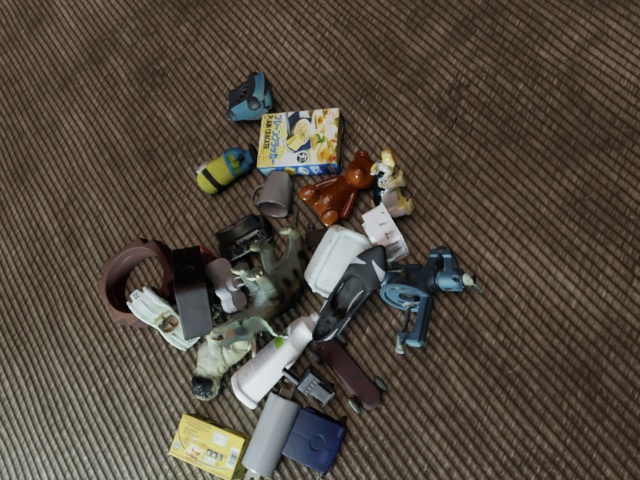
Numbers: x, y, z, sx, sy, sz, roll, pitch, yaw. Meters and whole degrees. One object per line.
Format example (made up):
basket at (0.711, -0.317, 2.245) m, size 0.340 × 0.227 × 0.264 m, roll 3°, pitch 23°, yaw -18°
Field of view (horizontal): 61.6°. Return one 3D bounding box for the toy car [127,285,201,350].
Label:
toy car at (-0.378, 0.189, 1.309) m, size 0.073 × 0.201 × 0.056 m, roll -42°, pitch 24°, yaw 4°

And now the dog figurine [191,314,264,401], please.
dog figurine at (-0.220, 0.285, 1.282) m, size 0.172 × 0.121 × 0.190 m, roll 2°, pitch 100°, yaw -2°

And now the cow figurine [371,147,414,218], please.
cow figurine at (0.156, -0.129, 1.264) m, size 0.098 × 0.068 × 0.167 m, roll -16°, pitch 104°, yaw 18°

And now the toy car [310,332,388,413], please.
toy car at (0.061, 0.291, 1.202) m, size 0.089 × 0.053 × 0.202 m, roll -38°, pitch 64°, yaw -14°

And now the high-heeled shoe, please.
high-heeled shoe at (0.057, 0.118, 1.158) m, size 0.086 × 0.248 × 0.145 m, roll 37°, pitch 42°, yaw 19°

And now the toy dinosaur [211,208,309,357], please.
toy dinosaur at (-0.092, 0.095, 1.255) m, size 0.131 × 0.192 × 0.405 m, roll -7°, pitch 29°, yaw 36°

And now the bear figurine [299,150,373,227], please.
bear figurine at (0.064, -0.129, 1.298) m, size 0.196 × 0.132 × 0.120 m, roll -40°, pitch 83°, yaw 8°

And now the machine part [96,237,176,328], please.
machine part at (-0.462, 0.112, 1.402) m, size 0.201 × 0.087 × 0.201 m, roll -37°, pitch 68°, yaw 3°

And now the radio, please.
radio at (-0.295, 0.113, 1.240) m, size 0.073 × 0.130 × 0.230 m, roll -11°, pitch 27°, yaw -13°

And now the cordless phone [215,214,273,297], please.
cordless phone at (-0.169, 0.039, 1.350) m, size 0.147 × 0.088 × 0.184 m, roll -28°, pitch 78°, yaw 7°

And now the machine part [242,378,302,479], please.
machine part at (-0.106, 0.429, 1.197) m, size 0.079 × 0.079 × 0.243 m, roll 18°, pitch 78°, yaw 21°

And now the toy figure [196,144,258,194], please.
toy figure at (-0.247, -0.191, 1.436) m, size 0.180 × 0.082 × 0.089 m, roll -23°, pitch 66°, yaw 6°

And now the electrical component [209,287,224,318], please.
electrical component at (-0.286, 0.160, 1.357) m, size 0.102 × 0.045 × 0.078 m, roll -7°, pitch 43°, yaw 12°

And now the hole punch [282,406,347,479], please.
hole punch at (-0.012, 0.430, 1.163) m, size 0.116 × 0.092 × 0.142 m, roll 21°, pitch 76°, yaw 18°

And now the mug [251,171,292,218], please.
mug at (-0.120, -0.121, 1.381) m, size 0.110 × 0.080 × 0.107 m, roll 1°, pitch 61°, yaw 27°

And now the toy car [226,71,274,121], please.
toy car at (-0.178, -0.372, 1.457) m, size 0.162 × 0.103 × 0.109 m, roll -24°, pitch 56°, yaw 37°

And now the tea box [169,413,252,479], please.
tea box at (-0.247, 0.470, 1.230) m, size 0.170 × 0.068 × 0.098 m, roll 16°, pitch 77°, yaw 22°

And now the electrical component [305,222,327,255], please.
electrical component at (-0.003, -0.004, 1.332) m, size 0.063 × 0.021 × 0.094 m, roll -16°, pitch 68°, yaw 12°

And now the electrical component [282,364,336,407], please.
electrical component at (-0.025, 0.309, 1.190) m, size 0.119 × 0.075 × 0.048 m, roll 41°, pitch 89°, yaw 0°

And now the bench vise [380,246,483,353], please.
bench vise at (0.221, 0.133, 1.157) m, size 0.224 × 0.128 × 0.240 m, roll 4°, pitch 57°, yaw 26°
